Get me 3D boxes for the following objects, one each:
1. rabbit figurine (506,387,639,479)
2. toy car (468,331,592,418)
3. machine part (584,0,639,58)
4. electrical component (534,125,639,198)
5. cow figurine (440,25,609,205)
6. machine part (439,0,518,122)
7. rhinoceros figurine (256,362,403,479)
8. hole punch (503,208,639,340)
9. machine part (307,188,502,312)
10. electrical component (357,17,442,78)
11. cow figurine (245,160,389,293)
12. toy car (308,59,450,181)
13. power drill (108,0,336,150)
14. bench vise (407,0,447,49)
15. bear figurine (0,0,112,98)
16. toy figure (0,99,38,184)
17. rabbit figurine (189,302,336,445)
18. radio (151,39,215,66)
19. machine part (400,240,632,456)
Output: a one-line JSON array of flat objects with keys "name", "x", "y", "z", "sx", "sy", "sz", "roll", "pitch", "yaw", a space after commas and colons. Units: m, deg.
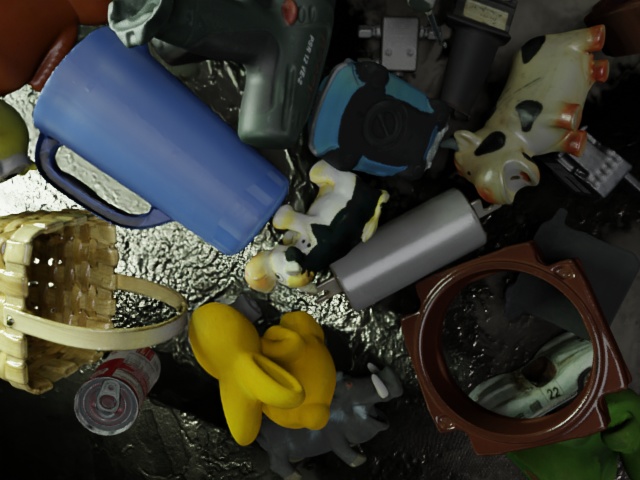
[{"name": "rabbit figurine", "x": 0.323, "y": 0.234, "z": 0.642, "sx": 0.170, "sy": 0.159, "sz": 0.121, "roll": -41, "pitch": 90, "yaw": -9}, {"name": "toy car", "x": 0.262, "y": 0.178, "z": 0.654, "sx": 0.202, "sy": 0.073, "sz": 0.056, "roll": -33, "pitch": 104, "yaw": 5}, {"name": "machine part", "x": 0.359, "y": -0.246, "z": 0.526, "sx": 0.179, "sy": 0.179, "sz": 0.056, "roll": -34, "pitch": 103, "yaw": 5}, {"name": "electrical component", "x": 0.307, "y": -0.077, "z": 0.606, "sx": 0.119, "sy": 0.075, "sz": 0.048, "roll": 39, "pitch": 97, "yaw": -11}, {"name": "cow figurine", "x": 0.211, "y": -0.126, "z": 0.562, "sx": 0.085, "sy": 0.127, "sz": 0.195, "roll": 39, "pitch": 71, "yaw": -46}, {"name": "machine part", "x": 0.167, "y": -0.202, "z": 0.595, "sx": 0.084, "sy": 0.039, "sz": 0.138, "roll": 11, "pitch": 99, "yaw": -12}, {"name": "rhinoceros figurine", "x": 0.014, "y": 0.216, "z": 0.661, "sx": 0.190, "sy": 0.073, "sz": 0.112, "roll": -24, "pitch": 90, "yaw": 5}, {"name": "hole punch", "x": 0.294, "y": 0.044, "z": 0.632, "sx": 0.116, "sy": 0.092, "sz": 0.142, "roll": 27, "pitch": 104, "yaw": 24}, {"name": "machine part", "x": 0.097, "y": 0.011, "z": 0.615, "sx": 0.243, "sy": 0.079, "sz": 0.079, "roll": -29, "pitch": 101, "yaw": 3}, {"name": "electrical component", "x": 0.088, "y": -0.213, "z": 0.597, "sx": 0.094, "sy": 0.021, "sz": 0.063, "roll": 0, "pitch": 101, "yaw": 0}, {"name": "cow figurine", "x": -0.001, "y": 0.000, "z": 0.577, "sx": 0.098, "sy": 0.068, "sz": 0.167, "roll": 32, "pitch": 79, "yaw": 28}, {"name": "toy car", "x": 0.052, "y": -0.129, "z": 0.570, "sx": 0.161, "sy": 0.103, "sz": 0.109, "roll": 8, "pitch": 112, "yaw": -31}, {"name": "power drill", "x": -0.068, "y": -0.205, "z": 0.461, "sx": 0.086, "sy": 0.207, "sz": 0.232, "roll": 7, "pitch": 88, "yaw": 34}, {"name": "bench vise", "x": 0.080, "y": -0.331, "z": 0.522, "sx": 0.241, "sy": 0.129, "sz": 0.223, "roll": 19, "pitch": 96, "yaw": 17}, {"name": "bear figurine", "x": -0.284, "y": -0.235, "z": 0.543, "sx": 0.196, "sy": 0.132, "sz": 0.120, "roll": -51, "pitch": 135, "yaw": -24}, {"name": "toy figure", "x": -0.372, "y": -0.087, "z": 0.551, "sx": 0.180, "sy": 0.082, "sz": 0.089, "roll": -9, "pitch": 115, "yaw": 33}, {"name": "rabbit figurine", "x": -0.072, "y": 0.139, "z": 0.580, "sx": 0.122, "sy": 0.162, "sz": 0.173, "roll": -39, "pitch": 120, "yaw": 13}, {"name": "radio", "x": -0.135, "y": -0.292, "z": 0.516, "sx": 0.073, "sy": 0.131, "sz": 0.229, "roll": -15, "pitch": 105, "yaw": 46}, {"name": "machine part", "x": 0.203, "y": 0.115, "z": 0.580, "sx": 0.201, "sy": 0.087, "sz": 0.201, "roll": -24, "pitch": 74, "yaw": 25}]
